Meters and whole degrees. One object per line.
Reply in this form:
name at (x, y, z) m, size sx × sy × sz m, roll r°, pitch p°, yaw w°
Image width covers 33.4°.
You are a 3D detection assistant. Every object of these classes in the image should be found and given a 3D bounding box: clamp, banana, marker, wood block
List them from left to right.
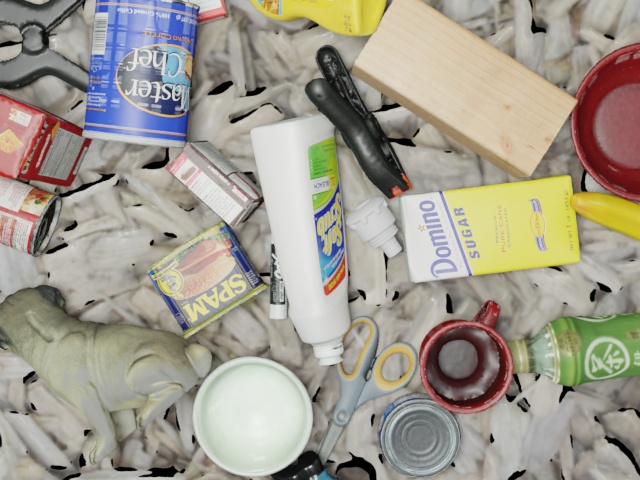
clamp at (-0.289, -0.217, 1.105) m, size 0.210 × 0.036 × 0.164 m, roll 2°, pitch 92°, yaw -3°
marker at (-0.043, 0.022, 1.121) m, size 0.020 × 0.020 × 0.121 m, roll 1°, pitch 92°, yaw 0°
clamp at (0.037, -0.111, 1.069) m, size 0.039 × 0.120 × 0.171 m, roll -29°, pitch 102°, yaw 25°
wood block at (0.142, -0.155, 1.079) m, size 0.206 × 0.091 × 0.090 m, roll 32°, pitch 91°, yaw 0°
banana at (0.344, -0.008, 1.094) m, size 0.198 × 0.069 × 0.037 m, roll 26°, pitch 103°, yaw -2°

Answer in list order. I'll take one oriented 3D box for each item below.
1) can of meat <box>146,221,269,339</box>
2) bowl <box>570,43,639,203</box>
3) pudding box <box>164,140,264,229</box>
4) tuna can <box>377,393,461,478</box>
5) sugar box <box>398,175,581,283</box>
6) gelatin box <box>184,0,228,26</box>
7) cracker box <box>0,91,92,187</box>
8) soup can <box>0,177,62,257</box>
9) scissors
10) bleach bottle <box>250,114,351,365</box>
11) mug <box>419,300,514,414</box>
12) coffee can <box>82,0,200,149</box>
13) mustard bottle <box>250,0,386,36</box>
can of meat at (-0.117, 0.040, 1.104) m, size 0.102 × 0.057 × 0.084 m, roll -32°, pitch 89°, yaw 1°
bowl at (0.332, -0.119, 1.097) m, size 0.162 × 0.055 × 0.162 m, roll 0°, pitch 92°, yaw 0°
pudding box at (-0.101, -0.058, 1.072) m, size 0.090 × 0.113 × 0.039 m, roll 41°, pitch 96°, yaw -1°
tuna can at (0.104, 0.205, 1.119) m, size 0.086 × 0.034 × 0.086 m, roll 0°, pitch 92°, yaw 0°
sugar box at (0.174, -0.011, 1.106) m, size 0.176 × 0.048 × 0.093 m, roll -8°, pitch 92°, yaw -1°
gelatin box at (-0.142, -0.266, 1.107) m, size 0.073 × 0.030 × 0.089 m, roll -15°, pitch 93°, yaw 2°
cracker box at (-0.324, -0.111, 1.021) m, size 0.164 × 0.213 × 0.072 m, roll 23°, pitch 91°, yaw -1°
soup can at (-0.327, -0.031, 1.096) m, size 0.102 × 0.068 × 0.068 m, roll 21°, pitch 92°, yaw 0°
scissors at (0.044, 0.182, 1.127) m, size 0.096 × 0.016 × 0.202 m, roll 11°, pitch 92°, yaw 2°
bleach bottle at (-0.007, 0.001, 1.091) m, size 0.068 × 0.102 × 0.251 m, roll -6°, pitch 99°, yaw 27°
mug at (0.150, 0.114, 1.092) m, size 0.093 × 0.081 × 0.117 m, roll 26°, pitch 91°, yaw -1°
coffee can at (-0.176, -0.165, 1.049) m, size 0.103 × 0.103 × 0.140 m, roll 6°, pitch 95°, yaw 0°
mustard bottle at (-0.023, -0.264, 1.058) m, size 0.192 × 0.058 × 0.096 m, roll 20°, pitch 113°, yaw 35°
